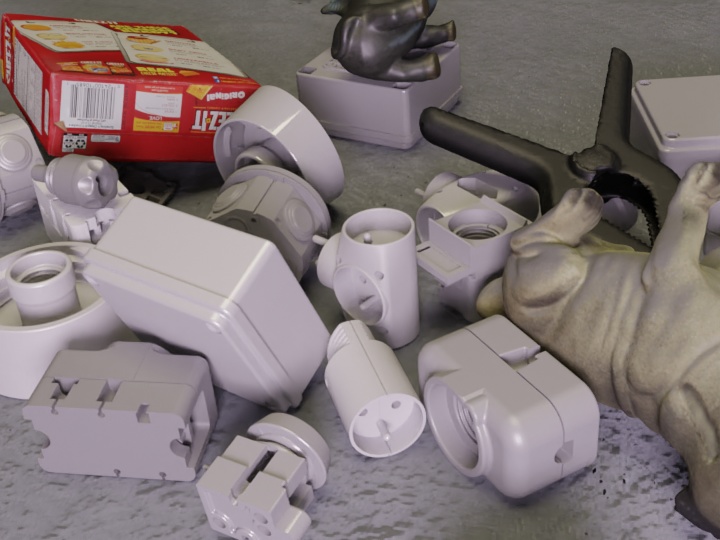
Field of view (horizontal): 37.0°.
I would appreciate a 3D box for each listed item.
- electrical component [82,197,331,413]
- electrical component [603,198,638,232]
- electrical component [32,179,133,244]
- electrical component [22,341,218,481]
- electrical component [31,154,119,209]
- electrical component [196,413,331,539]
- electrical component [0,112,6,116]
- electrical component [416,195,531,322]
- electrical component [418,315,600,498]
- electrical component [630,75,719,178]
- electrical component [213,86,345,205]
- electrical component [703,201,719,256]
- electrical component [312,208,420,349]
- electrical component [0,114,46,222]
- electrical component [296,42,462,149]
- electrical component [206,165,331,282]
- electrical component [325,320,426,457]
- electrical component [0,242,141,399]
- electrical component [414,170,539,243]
[{"bbox_3d":[-0.085,0.020,0.615,0.109,0.108,0.056,18,64,30],"label":"electrical component"},{"bbox_3d":[0.161,-0.036,0.739,0.046,0.040,0.040,-30,41,-25],"label":"electrical component"},{"bbox_3d":[-0.190,-0.033,0.761,0.050,0.055,0.089,-22,37,-24],"label":"electrical component"},{"bbox_3d":[-0.129,0.077,0.595,0.089,0.050,0.055,2,35,10],"label":"electrical component"},{"bbox_3d":[-0.194,-0.061,0.720,0.061,0.035,0.035,11,37,26],"label":"electrical component"},{"bbox_3d":[-0.046,0.106,0.546,0.066,0.048,0.055,14,45,26],"label":"electrical component"},{"bbox_3d":[-0.325,-0.114,0.910,0.055,0.045,0.045,10,36,20],"label":"electrical component"},{"bbox_3d":[0.075,-0.005,0.681,0.081,0.063,0.042,-23,36,-25],"label":"electrical component"},{"bbox_3d":[0.074,0.073,0.573,0.059,0.053,0.095,-21,37,-22],"label":"electrical component"},{"bbox_3d":[0.265,-0.098,0.802,0.109,0.056,0.108,-3,34,2],"label":"electrical component"},{"bbox_3d":[-0.057,-0.083,0.786,0.099,0.099,0.064,20,47,32],"label":"electrical component"},{"bbox_3d":[0.268,-0.029,0.694,0.096,0.061,0.062,-27,40,-29],"label":"electrical component"},{"bbox_3d":[0.000,0.000,0.670,0.079,0.077,0.044,23,43,36],"label":"electrical component"},{"bbox_3d":[-0.278,-0.077,0.819,0.051,0.080,0.080,-24,38,-35],"label":"electrical component"},{"bbox_3d":[0.018,-0.158,0.922,0.109,0.056,0.108,14,38,26],"label":"electrical component"},{"bbox_3d":[-0.064,-0.025,0.715,0.080,0.080,0.051,7,41,17],"label":"electrical component"},{"bbox_3d":[0.003,0.062,0.606,0.043,0.043,0.081,-13,34,-12],"label":"electrical component"},{"bbox_3d":[-0.195,0.023,0.674,0.108,0.060,0.108,-3,34,2],"label":"electrical component"},{"bbox_3d":[0.071,-0.045,0.759,0.077,0.043,0.079,-25,38,-27],"label":"electrical component"}]
